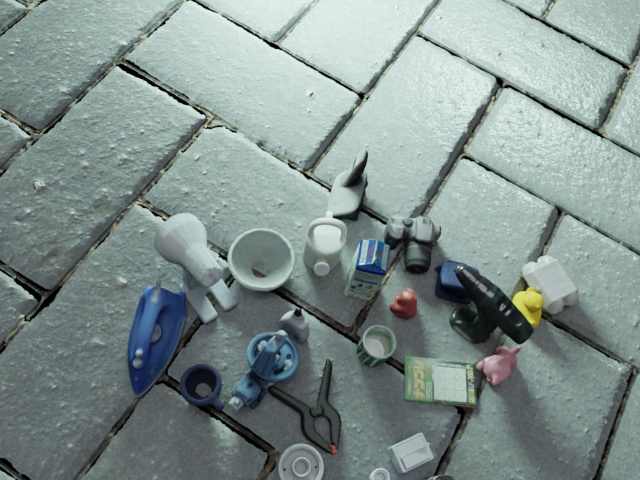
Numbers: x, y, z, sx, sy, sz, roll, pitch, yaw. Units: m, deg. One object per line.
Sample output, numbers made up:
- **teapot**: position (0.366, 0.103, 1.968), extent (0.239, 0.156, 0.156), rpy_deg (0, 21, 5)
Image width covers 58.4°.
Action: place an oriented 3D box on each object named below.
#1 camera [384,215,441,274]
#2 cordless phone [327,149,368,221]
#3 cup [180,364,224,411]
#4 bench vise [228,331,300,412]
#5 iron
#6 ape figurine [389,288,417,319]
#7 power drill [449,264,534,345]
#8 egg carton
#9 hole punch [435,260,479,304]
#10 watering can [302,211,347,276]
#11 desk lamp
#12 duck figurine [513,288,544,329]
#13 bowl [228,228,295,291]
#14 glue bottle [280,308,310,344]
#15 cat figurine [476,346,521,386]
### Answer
- **camera**: position (0.244, 0.010, 1.500), extent (0.143, 0.101, 0.137), rpy_deg (9, 65, -3)
- **cordless phone**: position (0.081, -0.144, 1.503), extent (0.094, 0.185, 0.147), rpy_deg (13, 64, -1)
- **cup**: position (-0.255, 0.342, 1.285), extent (0.117, 0.095, 0.092), rpy_deg (44, 68, 13)
- **bench vise**: position (-0.115, 0.286, 1.260), extent (0.121, 0.220, 0.207), rpy_deg (19, 64, 2)
- **iron**: position (-0.386, 0.218, 1.299), extent (0.118, 0.141, 0.258), rpy_deg (10, 65, -2)
- **ape figurine**: position (0.214, 0.154, 1.434), extent (0.078, 0.092, 0.076), rpy_deg (-21, 70, -16)
- **power drill**: position (0.392, 0.172, 1.385), extent (0.229, 0.208, 0.076), rpy_deg (39, 67, 11)
- **egg carton**: position (0.607, 0.118, 1.515), extent (0.107, 0.069, 0.150), rpy_deg (-23, 70, -16)
- **hole punch**: position (0.357, 0.100, 1.479), extent (0.108, 0.091, 0.101), rpy_deg (14, 64, -1)
- **watering can**: position (0.015, 0.005, 1.420), extent (0.101, 0.194, 0.173), rpy_deg (-11, 67, -12)
- **desk lamp**: position (-0.285, 0.064, 1.343), extent (0.118, 0.213, 0.203), rpy_deg (-34, 74, -20)
- **duck figurine**: position (0.543, 0.172, 1.473), extent (0.077, 0.086, 0.104), rpy_deg (3, 65, -6)
- **bowl**: position (-0.147, 0.060, 1.440), extent (0.167, 0.075, 0.167), rpy_deg (3, 65, -6)
- **glue bottle**: position (-0.055, 0.191, 1.337), extent (0.078, 0.173, 0.037), rpy_deg (40, 67, 11)
- **cat figurine**: position (0.437, 0.300, 1.383), extent (0.128, 0.118, 0.067), rpy_deg (-34, 73, -20)
